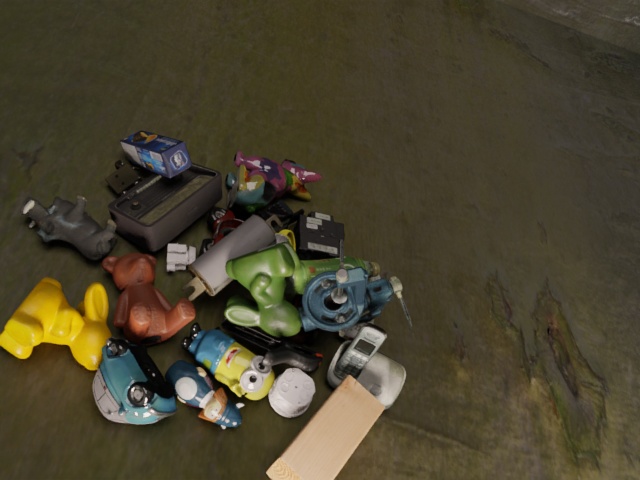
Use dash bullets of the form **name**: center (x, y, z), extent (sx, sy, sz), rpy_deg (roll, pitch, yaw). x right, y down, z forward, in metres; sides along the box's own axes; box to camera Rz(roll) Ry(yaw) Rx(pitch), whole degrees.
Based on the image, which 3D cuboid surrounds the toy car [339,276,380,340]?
- **toy car**: center (0.086, 0.135, 1.176), extent (0.073, 0.056, 0.202), rpy_deg (22, 48, -5)

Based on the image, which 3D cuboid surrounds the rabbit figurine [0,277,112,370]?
- **rabbit figurine**: center (-0.431, 0.152, 0.923), extent (0.173, 0.122, 0.162), rpy_deg (35, 37, -12)

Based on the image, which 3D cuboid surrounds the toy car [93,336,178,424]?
- **toy car**: center (-0.318, 0.242, 0.882), extent (0.103, 0.109, 0.162), rpy_deg (-40, 74, -4)

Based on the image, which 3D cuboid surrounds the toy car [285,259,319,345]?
- **toy car**: center (-0.029, 0.129, 1.134), extent (0.089, 0.053, 0.202), rpy_deg (26, 51, -9)

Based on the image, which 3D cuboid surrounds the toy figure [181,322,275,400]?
- **toy figure**: center (-0.164, 0.220, 0.983), extent (0.180, 0.089, 0.082), rpy_deg (27, 82, 12)

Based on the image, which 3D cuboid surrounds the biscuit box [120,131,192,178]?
- **biscuit box**: center (-0.361, -0.191, 1.179), extent (0.063, 0.059, 0.203), rpy_deg (-36, 38, -31)

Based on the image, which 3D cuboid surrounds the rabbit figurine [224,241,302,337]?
- **rabbit figurine**: center (-0.098, 0.104, 0.984), extent (0.159, 0.121, 0.170), rpy_deg (-19, 94, -3)

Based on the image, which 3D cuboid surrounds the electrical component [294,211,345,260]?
- **electrical component**: center (-0.003, -0.004, 1.253), extent (0.115, 0.058, 0.134), rpy_deg (14, 48, -14)

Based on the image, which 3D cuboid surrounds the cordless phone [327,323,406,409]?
- **cordless phone**: center (0.107, 0.229, 1.021), extent (0.147, 0.184, 0.089), rpy_deg (27, 43, 0)

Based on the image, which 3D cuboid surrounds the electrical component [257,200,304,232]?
- **electrical component**: center (-0.094, -0.052, 1.241), extent (0.119, 0.074, 0.048), rpy_deg (-34, 72, -34)

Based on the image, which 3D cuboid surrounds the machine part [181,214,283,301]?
- **machine part**: center (-0.170, 0.028, 1.053), extent (0.079, 0.079, 0.243), rpy_deg (43, 67, 14)

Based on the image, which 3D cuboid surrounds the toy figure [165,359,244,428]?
- **toy figure**: center (-0.202, 0.273, 0.937), extent (0.155, 0.064, 0.058), rpy_deg (36, 32, 13)

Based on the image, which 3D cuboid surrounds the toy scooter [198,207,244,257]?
- **toy scooter**: center (-0.185, 0.008, 1.155), extent (0.135, 0.075, 0.184), rpy_deg (17, 44, -12)

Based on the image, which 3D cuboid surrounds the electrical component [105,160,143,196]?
- **electrical component**: center (-0.422, -0.128, 1.187), extent (0.102, 0.045, 0.078), rpy_deg (39, 76, 15)

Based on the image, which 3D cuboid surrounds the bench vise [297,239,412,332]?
- **bench vise**: center (0.062, 0.103, 1.015), extent (0.224, 0.240, 0.129), rpy_deg (-8, 64, -3)

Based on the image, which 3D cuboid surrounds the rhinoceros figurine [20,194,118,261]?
- **rhinoceros figurine**: center (-0.492, -0.026, 1.057), extent (0.190, 0.073, 0.112), rpy_deg (32, 58, 1)

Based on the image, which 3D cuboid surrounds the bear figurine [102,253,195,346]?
- **bear figurine**: center (-0.323, 0.090, 0.994), extent (0.120, 0.132, 0.196), rpy_deg (3, 56, -39)

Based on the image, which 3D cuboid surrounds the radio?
- **radio**: center (-0.326, -0.082, 1.146), extent (0.131, 0.073, 0.229), rpy_deg (23, 44, 21)

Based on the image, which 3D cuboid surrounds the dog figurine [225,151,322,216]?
- **dog figurine**: center (-0.105, -0.127, 1.275), extent (0.219, 0.108, 0.192), rpy_deg (8, 42, -21)
